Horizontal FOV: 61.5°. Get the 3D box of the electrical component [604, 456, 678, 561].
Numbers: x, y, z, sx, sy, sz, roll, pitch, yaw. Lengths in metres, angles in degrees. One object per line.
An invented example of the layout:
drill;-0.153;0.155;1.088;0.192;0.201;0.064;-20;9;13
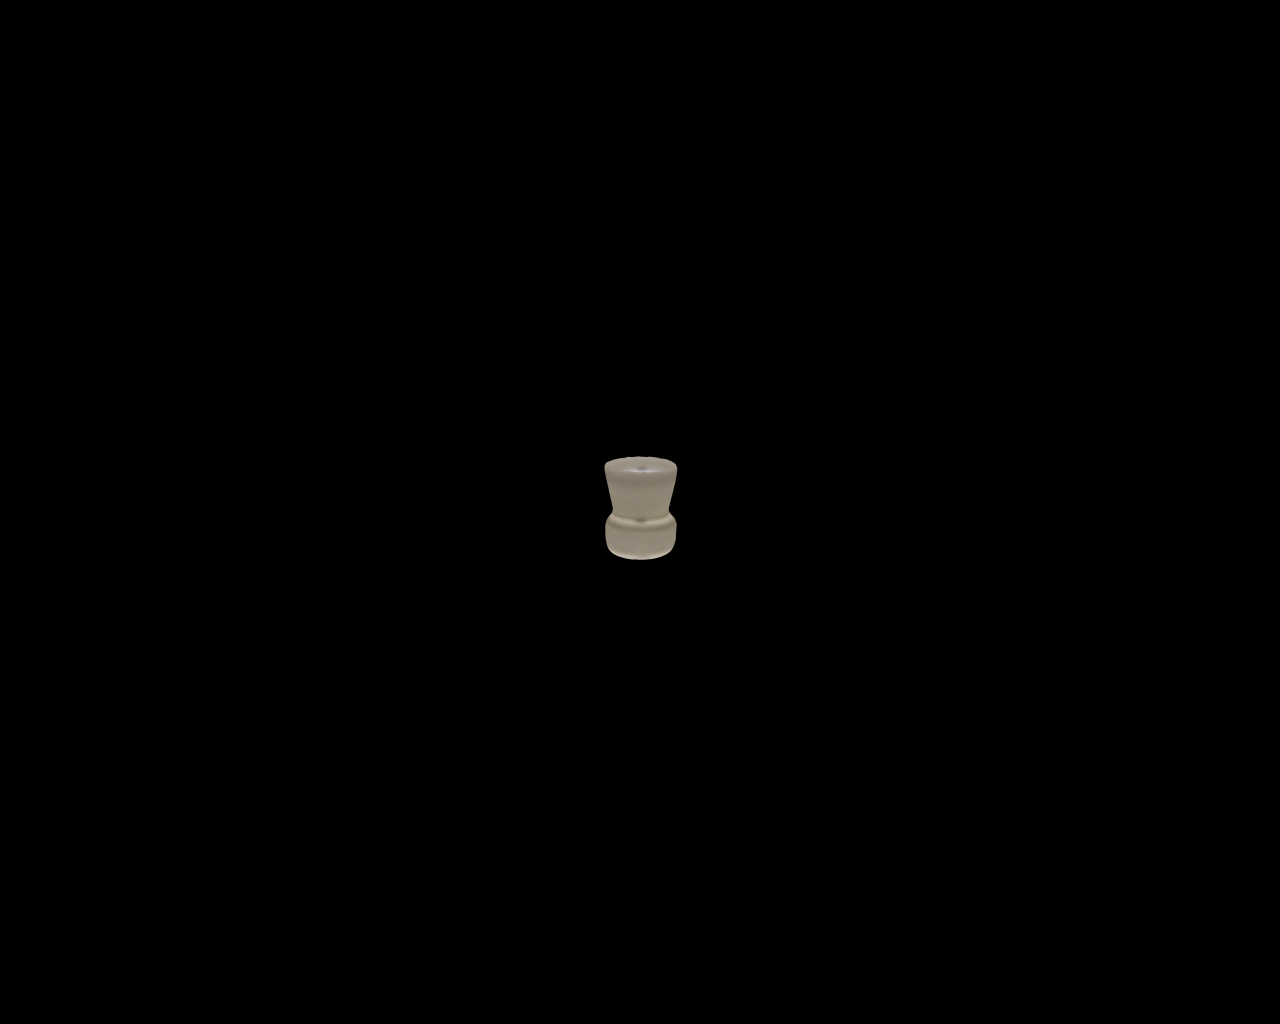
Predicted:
electrical component;0.001;-0.003;0.650;0.045;0.055;0.045;0;15;0
